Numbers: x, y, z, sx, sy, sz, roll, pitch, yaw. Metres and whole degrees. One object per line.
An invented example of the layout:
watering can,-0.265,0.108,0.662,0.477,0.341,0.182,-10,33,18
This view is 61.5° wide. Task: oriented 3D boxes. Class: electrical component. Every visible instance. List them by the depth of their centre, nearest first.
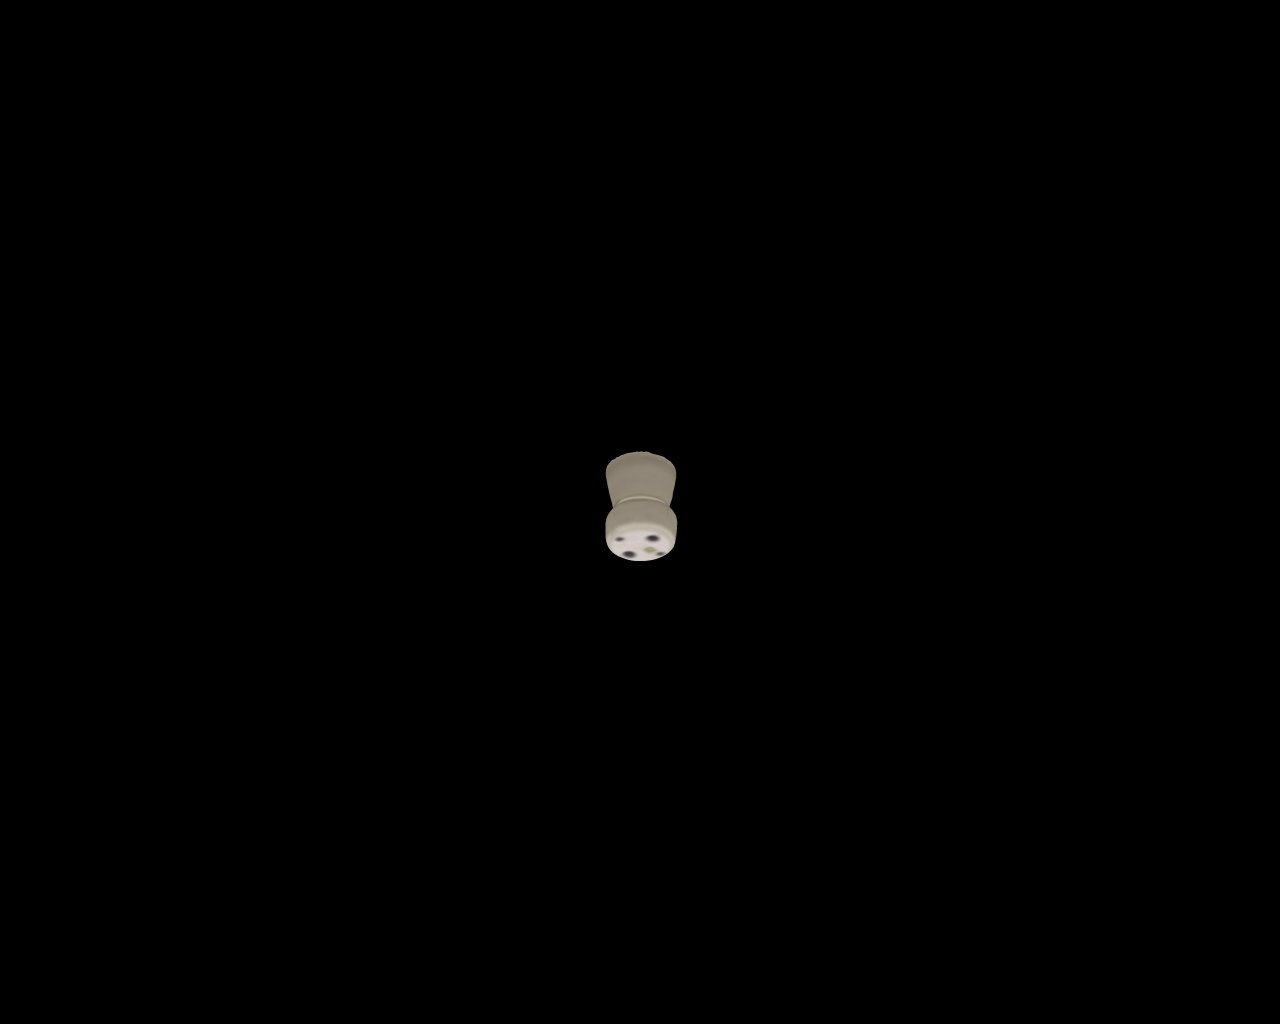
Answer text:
electrical component,0.001,-0.003,0.650,0.045,0.055,0.044,0,-33,0
